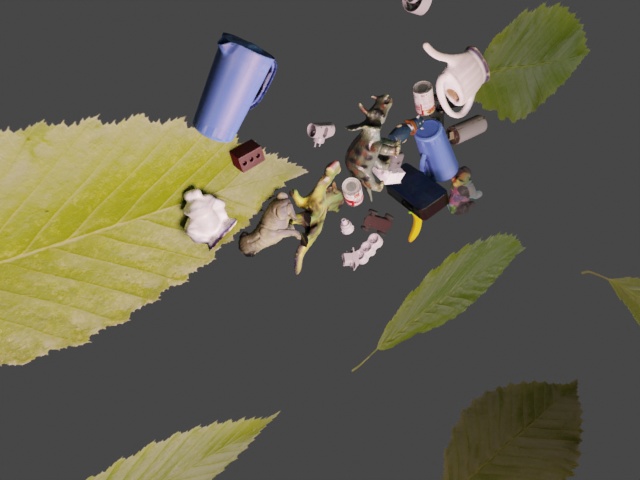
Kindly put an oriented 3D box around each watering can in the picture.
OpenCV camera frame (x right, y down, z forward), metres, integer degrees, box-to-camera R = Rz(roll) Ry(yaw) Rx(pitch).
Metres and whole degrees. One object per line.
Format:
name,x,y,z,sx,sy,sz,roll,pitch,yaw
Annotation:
watering can,0.479,-0.591,1.794,0.226,0.105,0.341,-46,131,-12

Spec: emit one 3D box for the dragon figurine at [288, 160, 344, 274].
dragon figurine,0.005,-0.088,1.744,0.246,0.123,0.400,-28,140,-39

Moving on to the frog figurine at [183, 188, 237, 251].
frog figurine,-0.327,-0.068,1.435,0.137,0.124,0.158,-42,107,3
